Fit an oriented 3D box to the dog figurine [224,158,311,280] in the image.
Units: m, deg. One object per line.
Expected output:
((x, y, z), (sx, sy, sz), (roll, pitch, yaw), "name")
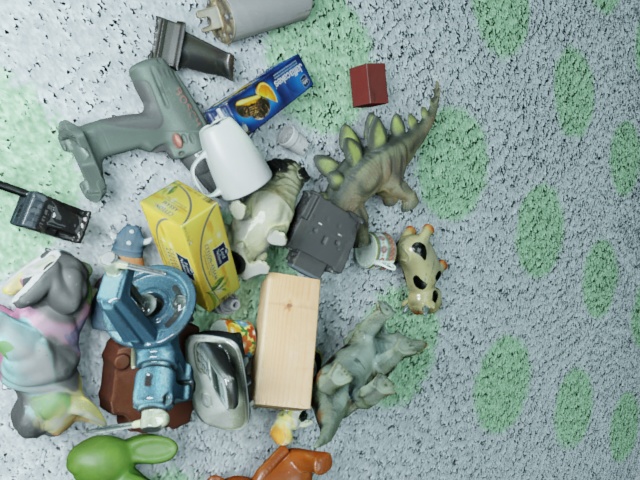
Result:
((-0.099, -0.038, 0.896), (0.121, 0.172, 0.191), (46, 32, -14), "dog figurine")

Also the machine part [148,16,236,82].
((-0.192, -0.286, 0.827), (0.139, 0.039, 0.084), (13, 79, -38), "machine part")

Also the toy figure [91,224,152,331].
((-0.284, 0.053, 0.761), (0.064, 0.058, 0.154), (21, 74, -44), "toy figure")

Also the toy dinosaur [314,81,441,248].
((0.113, -0.140, 1.041), (0.471, 0.105, 0.198), (-42, 117, -28), "toy dinosaur")

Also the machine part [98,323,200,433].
((-0.240, 0.200, 0.806), (0.179, 0.056, 0.179), (-4, 96, -40), "machine part")

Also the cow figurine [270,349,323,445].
((-0.042, 0.280, 0.969), (0.098, 0.068, 0.167), (9, 88, -45), "cow figurine")

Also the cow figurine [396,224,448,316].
((0.216, 0.077, 1.155), (0.127, 0.086, 0.194), (-43, 121, -36), "cow figurine")

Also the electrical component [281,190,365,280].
((-0.002, -0.003, 0.912), (0.115, 0.058, 0.134), (27, 82, -21), "electrical component")

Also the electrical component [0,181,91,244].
((-0.361, -0.036, 0.679), (0.119, 0.075, 0.047), (24, 78, -42), "electrical component")

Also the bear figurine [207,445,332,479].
((-0.086, 0.425, 0.904), (0.196, 0.132, 0.120), (-5, 94, -45), "bear figurine")

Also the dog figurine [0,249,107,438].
((-0.337, 0.145, 0.695), (0.191, 0.109, 0.219), (-46, 124, -31), "dog figurine")

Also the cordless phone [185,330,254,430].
((-0.129, 0.211, 0.741), (0.089, 0.184, 0.146), (-8, 101, -18), "cordless phone")

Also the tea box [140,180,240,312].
((-0.184, 0.011, 0.776), (0.068, 0.098, 0.169), (-38, 139, -32), "tea box")

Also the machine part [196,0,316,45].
((-0.096, -0.377, 0.874), (0.243, 0.079, 0.079), (-32, 113, -34), "machine part")

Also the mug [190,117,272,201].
((-0.139, -0.117, 0.781), (0.109, 0.081, 0.107), (-29, 112, -11), "mug")

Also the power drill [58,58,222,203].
((-0.244, -0.128, 0.768), (0.207, 0.086, 0.231), (-31, 113, -29), "power drill")

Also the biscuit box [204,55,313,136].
((-0.094, -0.231, 0.874), (0.203, 0.059, 0.062), (-49, 120, -39), "biscuit box")

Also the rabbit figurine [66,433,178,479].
((-0.272, 0.340, 0.755), (0.159, 0.121, 0.170), (-37, 101, -35), "rabbit figurine")

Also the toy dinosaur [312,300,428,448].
((0.053, 0.240, 0.935), (0.131, 0.192, 0.405), (45, 42, 12), "toy dinosaur")

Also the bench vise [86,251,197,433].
((-0.219, 0.108, 0.660), (0.240, 0.129, 0.224), (83, 12, -53), "bench vise")
